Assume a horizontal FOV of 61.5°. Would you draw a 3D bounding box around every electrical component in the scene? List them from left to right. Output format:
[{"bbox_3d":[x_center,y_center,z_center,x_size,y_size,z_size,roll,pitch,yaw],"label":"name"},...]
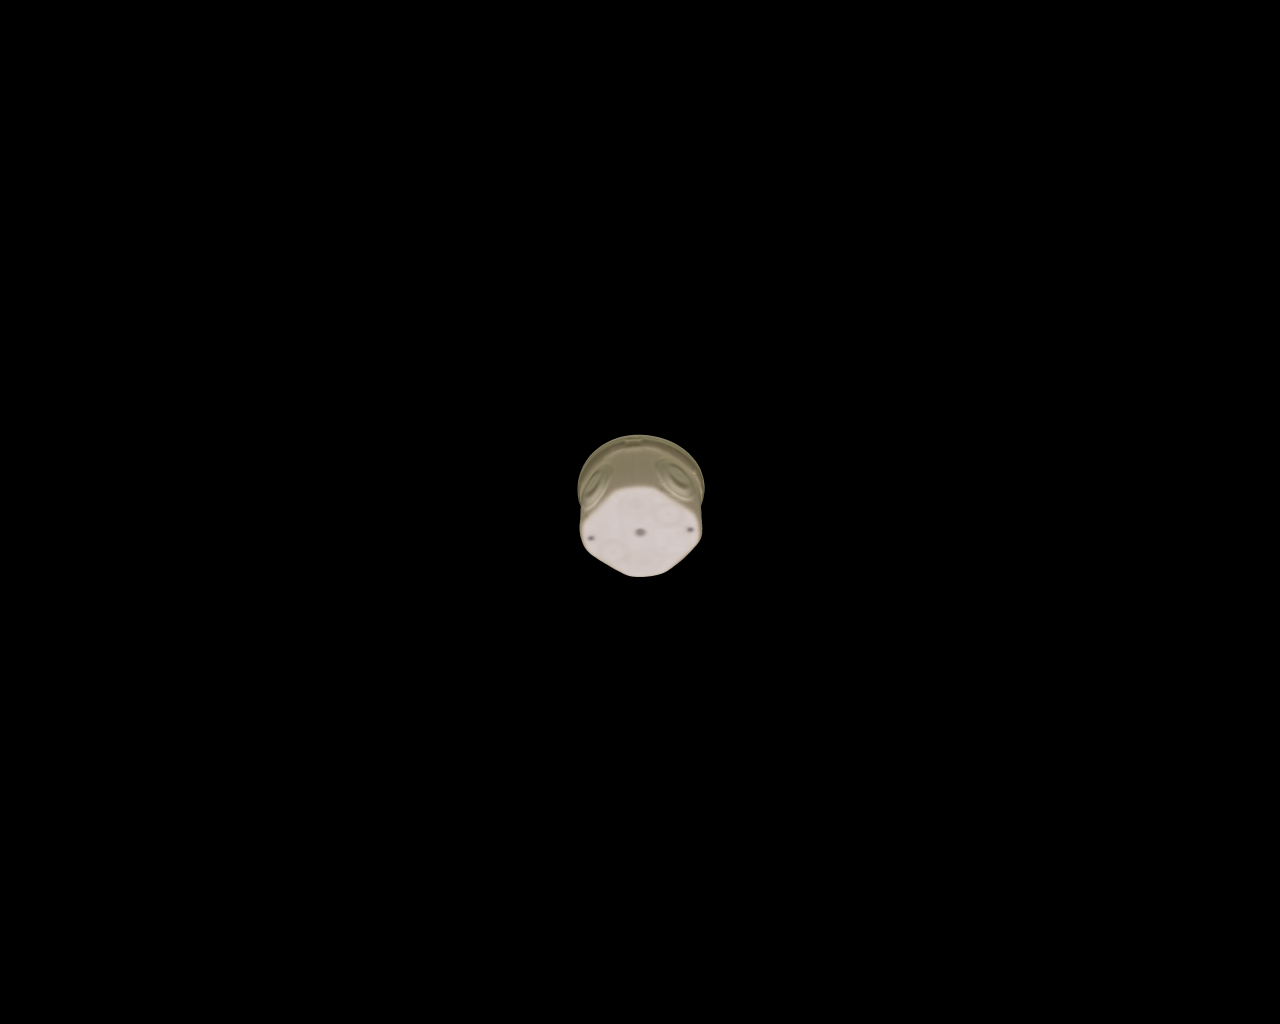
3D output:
[{"bbox_3d":[0.001,-0.003,0.650,0.080,0.080,0.051,0,38,0],"label":"electrical component"}]
